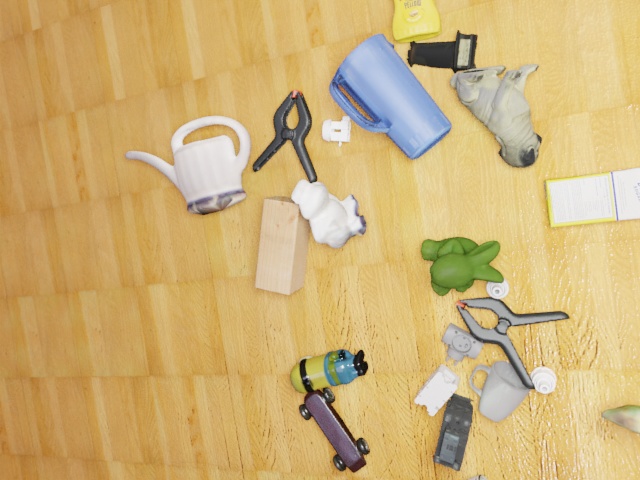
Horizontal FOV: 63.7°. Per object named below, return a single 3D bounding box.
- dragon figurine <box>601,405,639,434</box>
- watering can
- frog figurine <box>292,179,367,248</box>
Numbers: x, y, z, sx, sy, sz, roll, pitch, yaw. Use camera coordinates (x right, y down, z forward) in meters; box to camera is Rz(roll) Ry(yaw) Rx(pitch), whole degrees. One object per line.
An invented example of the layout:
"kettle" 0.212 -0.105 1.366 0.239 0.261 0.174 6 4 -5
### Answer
"dragon figurine" 0.677 0.371 0.845 0.413 0.243 0.121 25 101 19
"watering can" -0.309 -0.167 1.243 0.346 0.104 0.224 -13 91 22
"frog figurine" 0.003 -0.055 1.101 0.120 0.159 0.140 -40 43 50
